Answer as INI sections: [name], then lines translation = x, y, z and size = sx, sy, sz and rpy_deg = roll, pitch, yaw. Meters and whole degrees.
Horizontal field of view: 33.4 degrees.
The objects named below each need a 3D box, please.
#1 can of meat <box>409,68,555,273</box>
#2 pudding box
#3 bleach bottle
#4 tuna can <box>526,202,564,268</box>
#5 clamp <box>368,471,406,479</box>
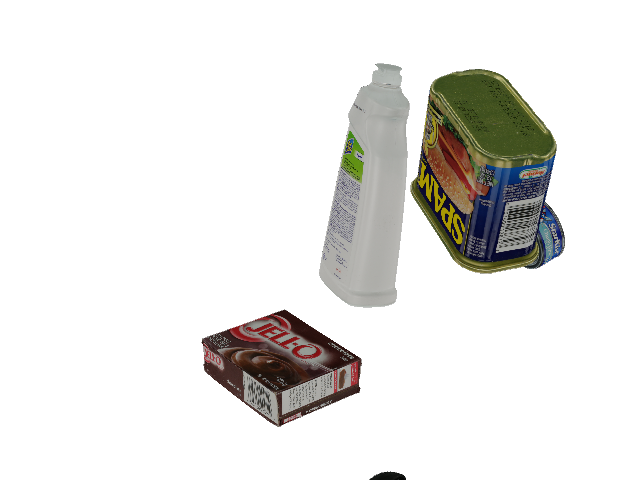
[can of meat]
translation = 0.099, -0.045, 0.658
size = 0.057, 0.084, 0.102
rpy_deg = -10, 42, -16
[pudding box]
translation = -0.034, 0.106, 0.908
size = 0.089, 0.039, 0.114
rpy_deg = -19, 33, -34
[bleach bottle]
translation = 0.057, -0.062, 1.147
size = 0.068, 0.251, 0.103
rpy_deg = -1, 22, -26
[tuna can]
translation = 0.237, -0.011, 1.220
size = 0.033, 0.086, 0.086
rpy_deg = -29, 11, -20
[clamp]
translation = -0.028, 0.204, 0.635
size = 0.210, 0.036, 0.164
rpy_deg = -5, 28, 2
